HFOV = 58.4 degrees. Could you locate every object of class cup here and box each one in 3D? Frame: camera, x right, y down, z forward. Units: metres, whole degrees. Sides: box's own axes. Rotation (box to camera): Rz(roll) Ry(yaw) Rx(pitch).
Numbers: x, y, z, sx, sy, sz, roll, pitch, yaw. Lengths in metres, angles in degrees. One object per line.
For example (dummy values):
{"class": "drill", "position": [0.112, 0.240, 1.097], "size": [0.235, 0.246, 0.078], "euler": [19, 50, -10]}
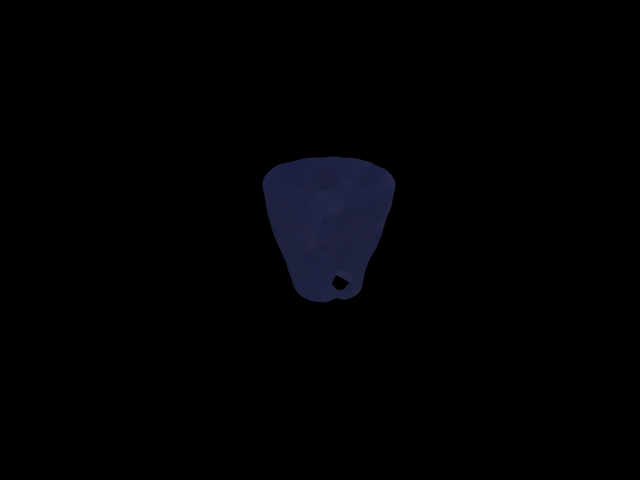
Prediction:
{"class": "cup", "position": [0.004, 0.001, 0.400], "size": [0.091, 0.095, 0.118], "euler": [5, 25, 11]}
